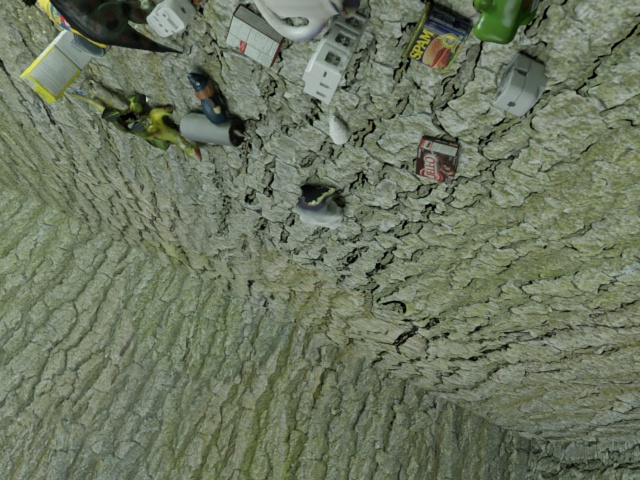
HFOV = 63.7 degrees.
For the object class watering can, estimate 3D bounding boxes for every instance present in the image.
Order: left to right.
[{"bbox_3d":[-0.049,-0.472,0.814,0.225,0.106,0.340,13,144,29],"label":"watering can"}]

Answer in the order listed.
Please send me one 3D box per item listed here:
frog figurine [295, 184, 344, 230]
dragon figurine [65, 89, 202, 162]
[{"bbox_3d":[0.005,-0.076,1.519,0.137,0.126,0.156,-7,132,17],"label":"frog figurine"},{"bbox_3d":[-0.536,-0.332,1.546,0.411,0.124,0.239,22,163,9],"label":"dragon figurine"}]
